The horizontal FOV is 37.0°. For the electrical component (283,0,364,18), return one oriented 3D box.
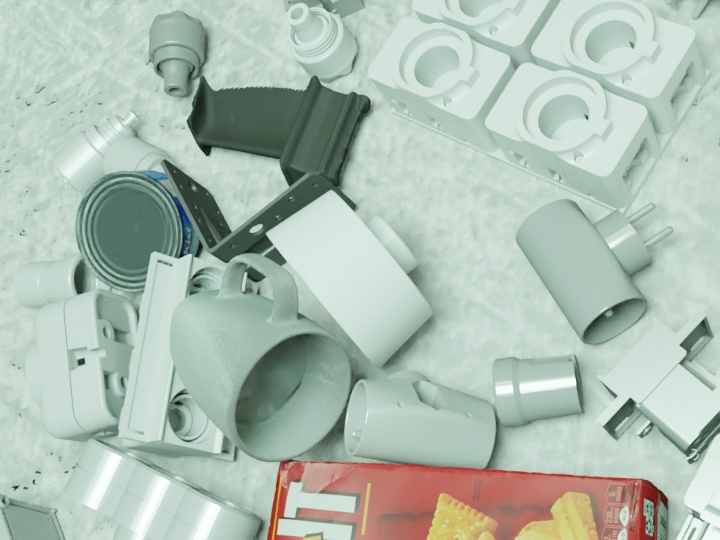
[{"bbox_3d":[-0.031,-0.213,0.791,0.066,0.055,0.048,-21,62,17],"label":"electrical component"}]

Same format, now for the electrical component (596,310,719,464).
[{"bbox_3d":[0.171,0.066,0.584,0.081,0.042,0.064,-47,59,2],"label":"electrical component"}]

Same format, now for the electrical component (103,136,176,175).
[{"bbox_3d":[-0.156,-0.071,0.799,0.078,0.040,0.040,27,82,32],"label":"electrical component"}]

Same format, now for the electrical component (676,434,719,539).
[{"bbox_3d":[0.223,0.128,0.520,0.121,0.063,0.078,25,81,32],"label":"electrical component"}]

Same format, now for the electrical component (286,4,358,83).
[{"bbox_3d":[-0.031,-0.165,0.766,0.043,0.062,0.043,-10,65,22],"label":"electrical component"}]

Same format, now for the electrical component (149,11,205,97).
[{"bbox_3d":[-0.142,-0.164,0.830,0.043,0.043,0.062,-11,66,21],"label":"electrical component"}]

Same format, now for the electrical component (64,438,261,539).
[{"bbox_3d":[-0.134,0.165,0.681,0.138,0.052,0.073,18,78,31],"label":"electrical component"}]

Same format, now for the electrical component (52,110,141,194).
[{"bbox_3d":[-0.201,-0.093,0.830,0.078,0.040,0.040,-43,58,3],"label":"electrical component"}]

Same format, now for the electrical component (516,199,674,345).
[{"bbox_3d":[0.144,-0.009,0.628,0.079,0.043,0.077,-34,59,9],"label":"electrical component"}]

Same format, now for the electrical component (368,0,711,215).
[{"bbox_3d":[0.108,-0.126,0.684,0.186,0.060,0.105,29,83,32],"label":"electrical component"}]

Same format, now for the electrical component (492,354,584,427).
[{"bbox_3d":[0.103,0.068,0.618,0.046,0.040,0.040,-9,65,16],"label":"electrical component"}]

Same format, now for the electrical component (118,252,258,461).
[{"bbox_3d":[-0.117,0.059,0.707,0.063,0.079,0.121,-21,57,50],"label":"electrical component"}]

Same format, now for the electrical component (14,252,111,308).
[{"bbox_3d":[-0.223,0.010,0.798,0.065,0.044,0.044,-4,67,29],"label":"electrical component"}]

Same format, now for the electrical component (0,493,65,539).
[{"bbox_3d":[-0.233,0.196,0.710,0.061,0.062,0.096,-37,58,7],"label":"electrical component"}]

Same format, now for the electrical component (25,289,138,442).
[{"bbox_3d":[-0.189,0.068,0.743,0.059,0.054,0.095,-16,72,19],"label":"electrical component"}]

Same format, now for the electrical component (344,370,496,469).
[{"bbox_3d":[0.031,0.084,0.632,0.079,0.077,0.043,-117,40,-68],"label":"electrical component"}]

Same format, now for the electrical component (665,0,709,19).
[{"bbox_3d":[0.219,-0.194,0.662,0.077,0.044,0.079,29,121,2],"label":"electrical component"}]

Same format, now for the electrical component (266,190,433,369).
[{"bbox_3d":[0.000,0.000,0.658,0.060,0.108,0.108,-40,58,-2],"label":"electrical component"}]
